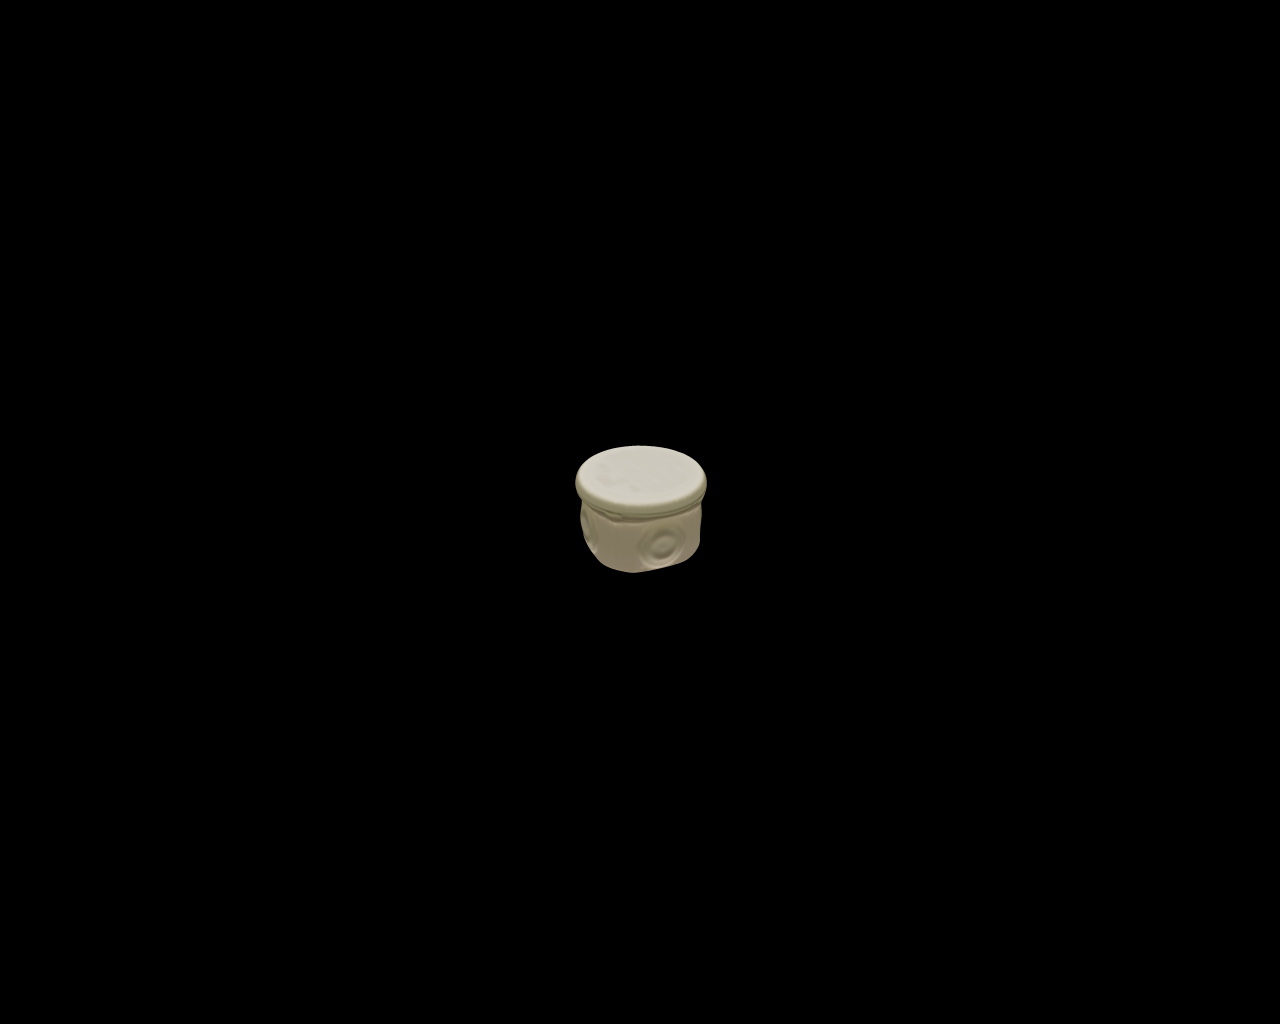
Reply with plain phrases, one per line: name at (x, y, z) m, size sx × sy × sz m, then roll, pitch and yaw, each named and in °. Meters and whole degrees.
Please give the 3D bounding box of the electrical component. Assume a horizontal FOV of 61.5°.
electrical component at (0.001, -0.003, 0.650) m, size 0.080 × 0.050 × 0.080 m, roll 0°, pitch 30°, yaw 0°
